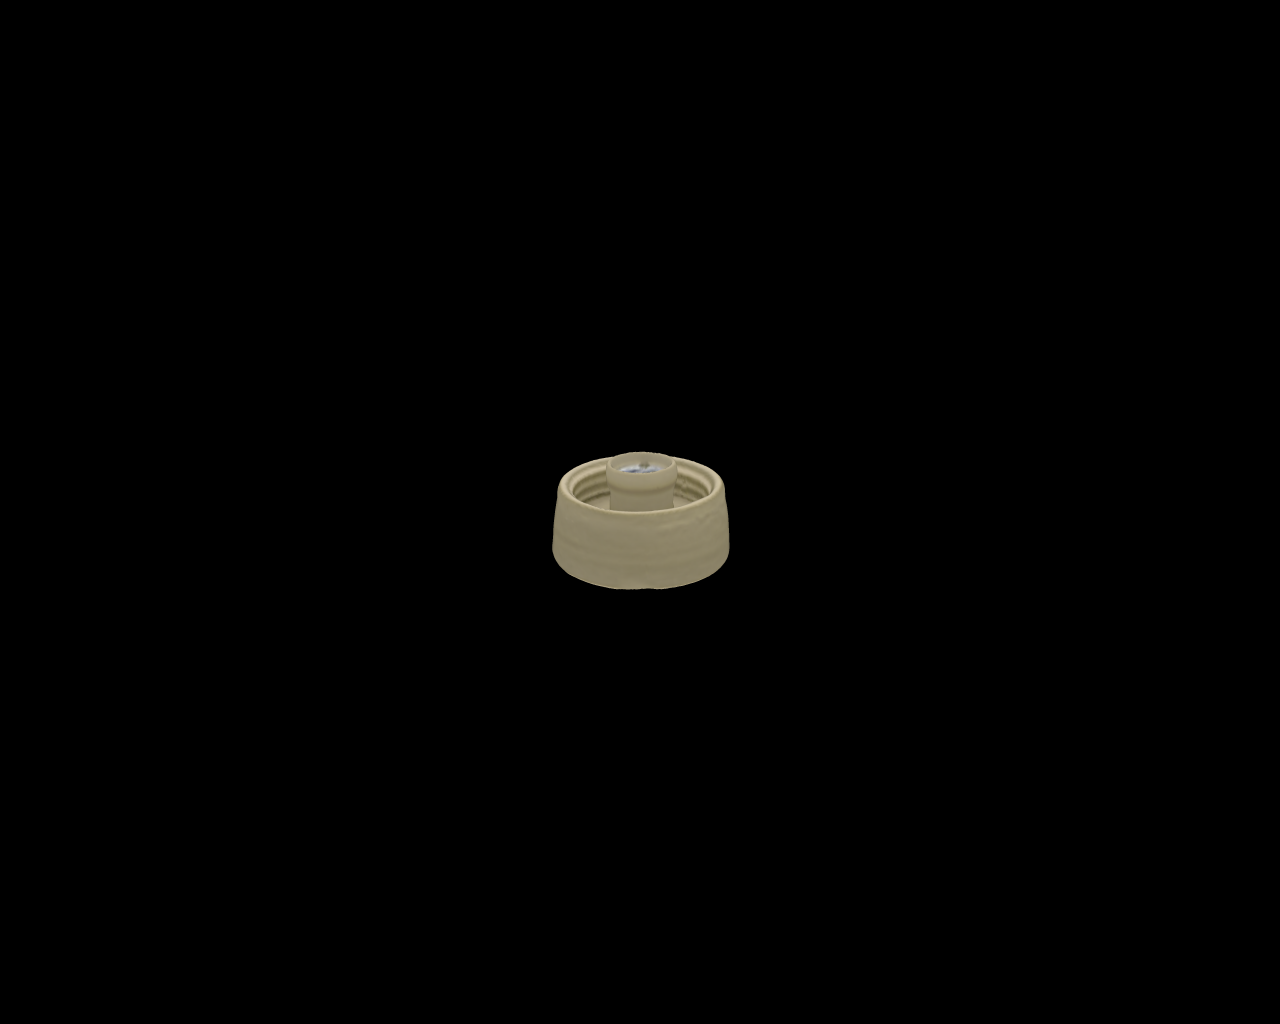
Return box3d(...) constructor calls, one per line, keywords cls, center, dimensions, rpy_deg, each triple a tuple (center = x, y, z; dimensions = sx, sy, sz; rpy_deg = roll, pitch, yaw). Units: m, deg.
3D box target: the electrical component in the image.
box3d(cls="electrical component", center=(0.001, -0.003, 0.650), dimensions=(0.108, 0.060, 0.108), rpy_deg=(0, 22, 0))
